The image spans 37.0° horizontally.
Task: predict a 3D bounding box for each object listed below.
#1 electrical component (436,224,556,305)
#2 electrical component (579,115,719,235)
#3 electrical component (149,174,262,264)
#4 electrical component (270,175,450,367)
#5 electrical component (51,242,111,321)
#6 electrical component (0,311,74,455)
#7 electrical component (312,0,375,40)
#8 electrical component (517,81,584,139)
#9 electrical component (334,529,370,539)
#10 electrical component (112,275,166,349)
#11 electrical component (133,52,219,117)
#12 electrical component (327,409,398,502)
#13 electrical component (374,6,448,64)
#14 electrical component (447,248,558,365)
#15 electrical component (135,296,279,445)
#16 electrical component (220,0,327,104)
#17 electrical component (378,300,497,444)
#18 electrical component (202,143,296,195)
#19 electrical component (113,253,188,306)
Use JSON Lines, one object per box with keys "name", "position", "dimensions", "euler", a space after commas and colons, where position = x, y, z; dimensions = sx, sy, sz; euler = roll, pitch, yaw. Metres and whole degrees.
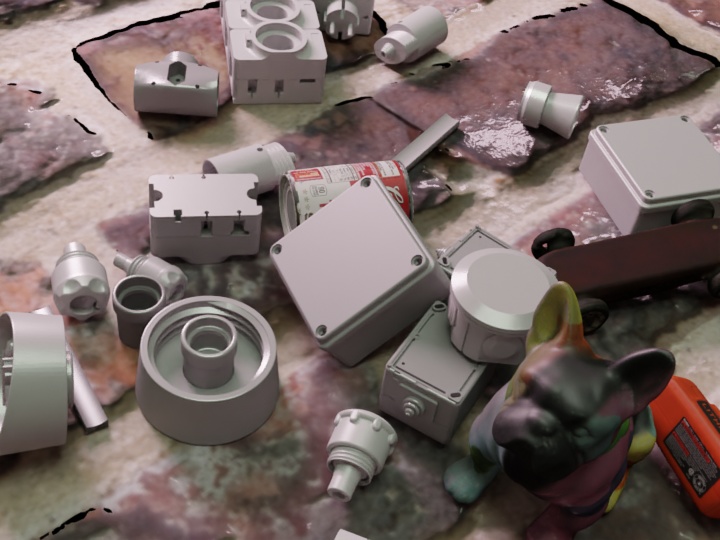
{"name": "electrical component", "position": [0.100, 0.014, 0.876], "dimensions": [0.096, 0.061, 0.062], "euler": [33, 51, 20]}
{"name": "electrical component", "position": [0.279, -0.086, 1.003], "dimensions": [0.109, 0.056, 0.108], "euler": [-9, 49, -17]}
{"name": "electrical component", "position": [-0.130, -0.042, 0.895], "dimensions": [0.089, 0.055, 0.050], "euler": [-2, 48, -11]}
{"name": "electrical component", "position": [0.000, 0.000, 0.845], "dimensions": [0.109, 0.056, 0.108], "euler": [-36, 54, 7]}
{"name": "electrical component", "position": [-0.221, 0.005, 0.844], "dimensions": [0.043, 0.043, 0.062], "euler": [-8, 47, -16]}
{"name": "electrical component", "position": [-0.231, 0.078, 0.741], "dimensions": [0.064, 0.099, 0.099], "euler": [-1, 47, -19]}
{"name": "electrical component", "position": [-0.019, -0.269, 1.131], "dimensions": [0.066, 0.047, 0.076], "euler": [5, 47, -5]}
{"name": "electrical component", "position": [0.188, -0.159, 1.064], "dimensions": [0.055, 0.045, 0.045], "euler": [20, 47, 10]}
{"name": "electrical component", "position": [-0.034, 0.221, 0.666], "dimensions": [0.074, 0.052, 0.138], "euler": [19, 47, 8]}
{"name": "electrical component", "position": [-0.169, 0.033, 0.825], "dimensions": [0.040, 0.046, 0.040], "euler": [5, 47, -5]}
{"name": "electrical component", "position": [-0.173, -0.182, 1.027], "dimensions": [0.077, 0.043, 0.079], "euler": [3, 46, -6]}
{"name": "electrical component", "position": [-0.004, 0.133, 0.761], "dimensions": [0.048, 0.048, 0.062], "euler": [19, 54, 9]}
{"name": "electrical component", "position": [0.050, -0.239, 1.118], "dimensions": [0.043, 0.043, 0.081], "euler": [36, 52, 23]}
{"name": "electrical component", "position": [0.103, 0.027, 0.785], "dimensions": [0.080, 0.051, 0.080], "euler": [4, 46, -4]}
{"name": "electrical component", "position": [-0.112, 0.067, 0.792], "dimensions": [0.108, 0.060, 0.108], "euler": [5, 47, -5]}
{"name": "electrical component", "position": [-0.090, -0.239, 1.081], "dimensions": [0.089, 0.061, 0.150], "euler": [-3, 48, -12]}
{"name": "electrical component", "position": [0.057, 0.083, 0.805], "dimensions": [0.062, 0.061, 0.096], "euler": [27, 48, 16]}
{"name": "electrical component", "position": [-0.094, -0.088, 0.953], "dimensions": [0.081, 0.043, 0.043], "euler": [-21, 54, -26]}
{"name": "electrical component", "position": [-0.170, 0.004, 0.859], "dimensions": [0.061, 0.035, 0.035], "euler": [27, 49, 18]}
